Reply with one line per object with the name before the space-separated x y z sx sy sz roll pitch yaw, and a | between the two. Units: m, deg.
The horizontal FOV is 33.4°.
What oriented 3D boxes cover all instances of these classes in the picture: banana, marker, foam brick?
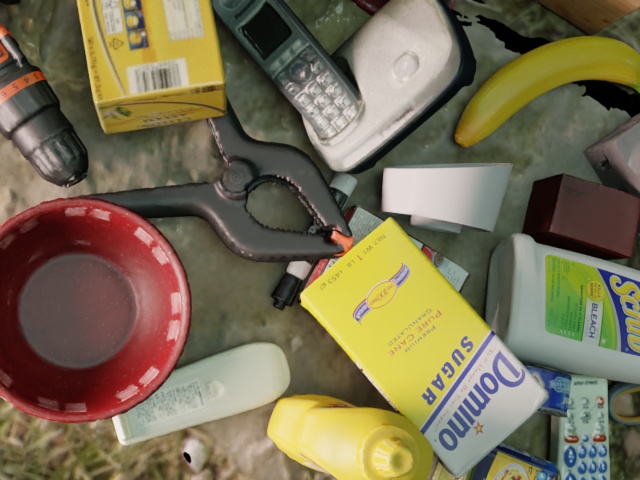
banana | 0.198 -0.132 0.901 0.197 0.037 0.069 -15 88 -15
marker | -0.006 0.001 0.849 0.020 0.020 0.121 30 80 -10
foam brick | 0.219 -0.018 0.889 0.078 0.051 0.053 17 81 -12

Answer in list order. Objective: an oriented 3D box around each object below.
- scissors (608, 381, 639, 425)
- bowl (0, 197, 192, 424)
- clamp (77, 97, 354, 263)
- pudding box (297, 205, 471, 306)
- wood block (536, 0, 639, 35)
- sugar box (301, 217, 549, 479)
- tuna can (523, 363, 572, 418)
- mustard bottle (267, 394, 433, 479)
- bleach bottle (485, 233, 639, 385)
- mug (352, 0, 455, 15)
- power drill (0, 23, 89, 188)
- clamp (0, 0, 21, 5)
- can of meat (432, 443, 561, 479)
scissors | 0.322 0.088 0.925 0.201 0.016 0.096 -28 93 -15
bowl | -0.177 0.051 0.784 0.162 0.055 0.162 1 85 -14
clamp | -0.074 -0.038 0.814 0.210 0.036 0.164 37 81 4
pudding box | 0.051 0.037 0.851 0.113 0.039 0.090 30 82 -7
wood block | 0.178 -0.270 0.880 0.206 0.090 0.091 30 78 -10
sugar box | 0.076 0.079 0.788 0.093 0.048 0.176 -41 79 -5
tuna can | 0.155 0.116 0.846 0.086 0.086 0.034 13 81 -13
mustard bottle | 0.027 0.146 0.756 0.096 0.192 0.058 23 80 -11
bleach bottle | 0.264 0.067 0.874 0.250 0.068 0.102 11 70 -10
mug | 0.076 -0.224 0.858 0.117 0.093 0.081 44 69 -38
power drill | -0.285 -0.079 0.769 0.187 0.057 0.184 -36 91 -17
clamp | -0.273 -0.252 0.793 0.171 0.039 0.120 18 76 -6
can of meat | 0.135 0.209 0.849 0.084 0.057 0.102 24 81 -13
